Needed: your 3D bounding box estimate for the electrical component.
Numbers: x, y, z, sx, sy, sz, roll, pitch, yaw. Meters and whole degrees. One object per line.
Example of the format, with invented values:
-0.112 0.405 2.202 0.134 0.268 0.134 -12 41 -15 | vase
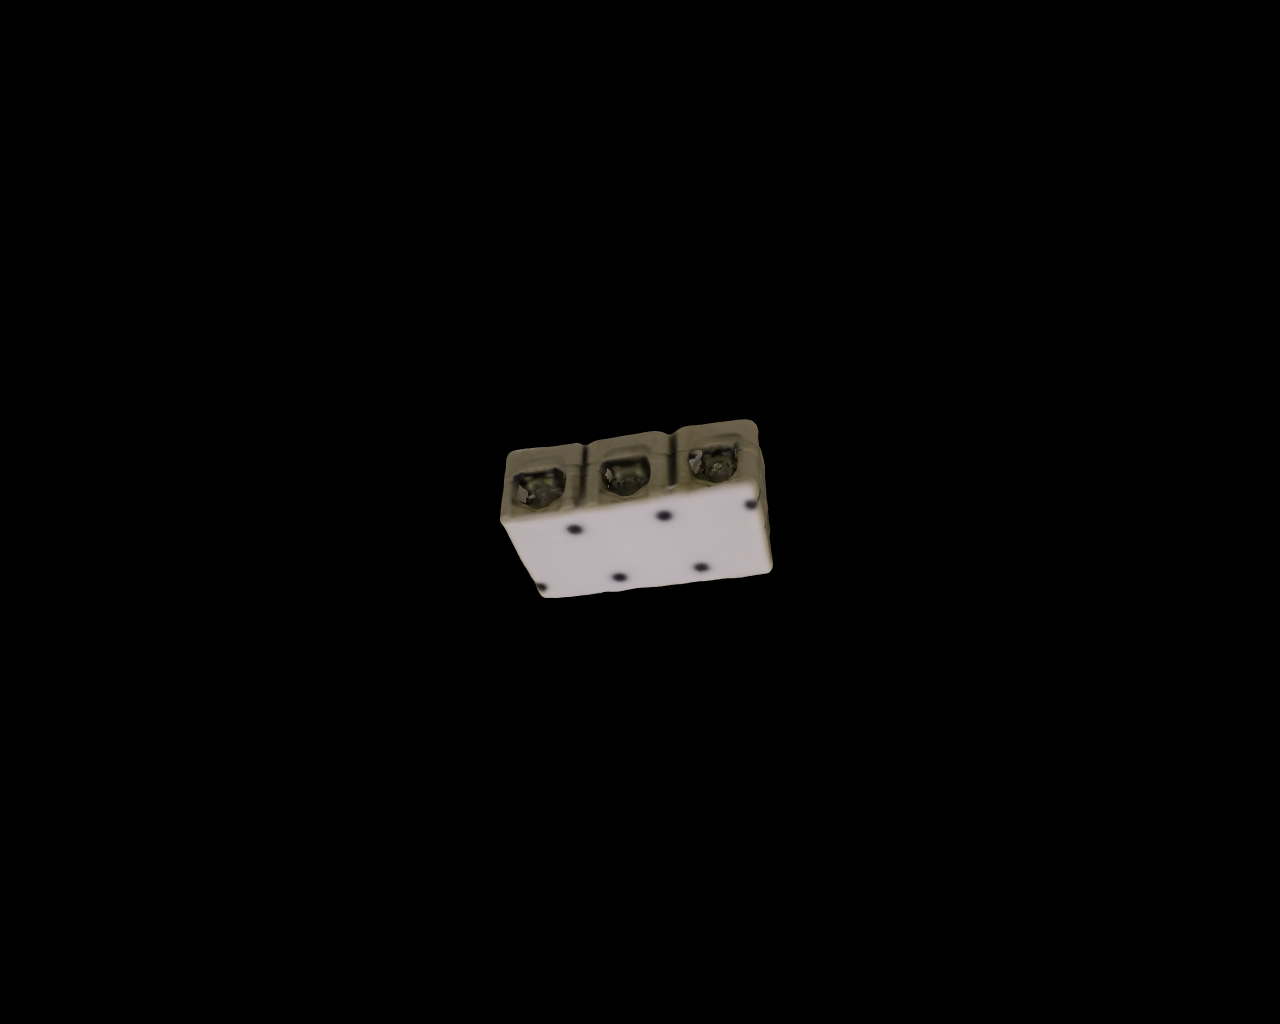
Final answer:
0.001 -0.003 0.650 0.150 0.062 0.089 -7 -39 9 | electrical component
